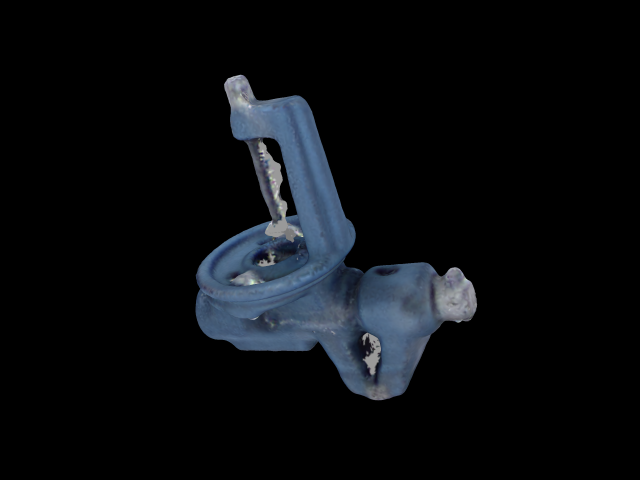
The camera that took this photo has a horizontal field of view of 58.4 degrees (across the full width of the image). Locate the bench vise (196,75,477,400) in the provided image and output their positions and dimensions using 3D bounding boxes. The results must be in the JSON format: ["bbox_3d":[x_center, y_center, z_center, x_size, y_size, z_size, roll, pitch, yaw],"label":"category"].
[{"bbox_3d":[0.005,-0.005,0.410,0.207,0.220,0.121,1,30,3],"label":"bench vise"}]
